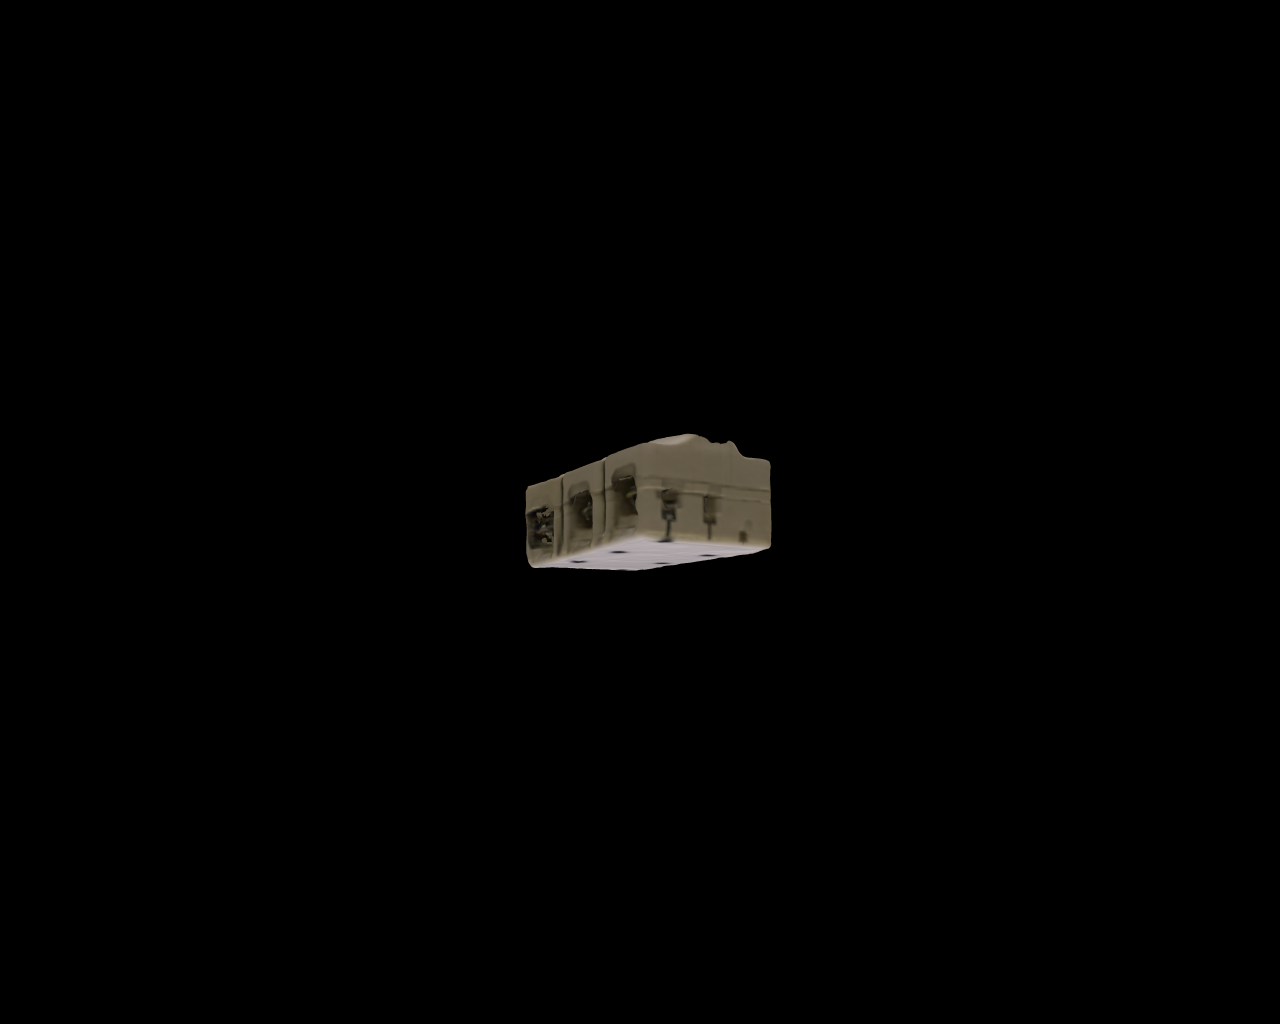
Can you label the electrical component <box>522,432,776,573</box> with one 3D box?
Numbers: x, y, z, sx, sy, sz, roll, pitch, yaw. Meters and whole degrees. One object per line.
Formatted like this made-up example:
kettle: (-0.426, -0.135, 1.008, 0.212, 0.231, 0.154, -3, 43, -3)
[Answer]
electrical component: (0.001, -0.003, 0.650, 0.089, 0.061, 0.150, 6, -11, -31)
